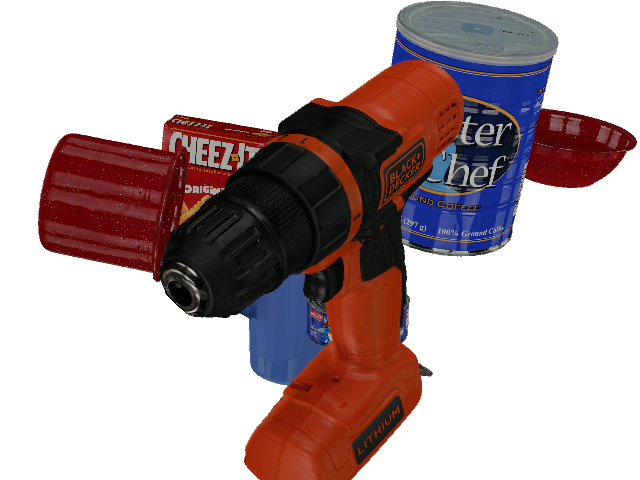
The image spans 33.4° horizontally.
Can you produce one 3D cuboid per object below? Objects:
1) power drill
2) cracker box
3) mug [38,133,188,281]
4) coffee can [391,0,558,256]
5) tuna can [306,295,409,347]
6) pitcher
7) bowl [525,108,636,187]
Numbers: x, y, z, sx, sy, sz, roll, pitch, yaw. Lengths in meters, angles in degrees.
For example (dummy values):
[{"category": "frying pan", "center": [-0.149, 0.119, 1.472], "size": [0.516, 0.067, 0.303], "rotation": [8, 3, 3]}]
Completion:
[{"category": "power drill", "center": [0.001, 0.030, 0.481], "size": [0.057, 0.188, 0.184], "rotation": [25, 43, 27]}, {"category": "cracker box", "center": [-0.158, -0.066, 1.593], "size": [0.164, 0.214, 0.072], "rotation": [10, 19, 6]}, {"category": "mug", "center": [-0.138, -0.029, 0.727], "size": [0.081, 0.093, 0.117], "rotation": [11, 19, -1]}, {"category": "coffee can", "center": [0.091, -0.075, 0.707], "size": [0.102, 0.140, 0.103], "rotation": [6, 29, -3]}, {"category": "tuna can", "center": [0.031, 0.063, 0.885], "size": [0.086, 0.034, 0.086], "rotation": [1, 15, 0]}, {"category": "pitcher", "center": [-0.037, 0.044, 1.264], "size": [0.149, 0.243, 0.144], "rotation": [11, 18, 23]}, {"category": "bowl", "center": [0.260, -0.099, 1.174], "size": [0.162, 0.055, 0.162], "rotation": [6, 22, -3]}]
